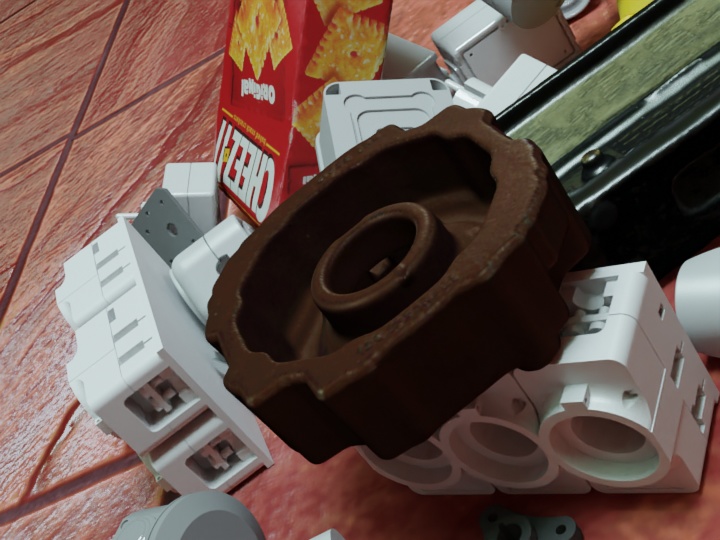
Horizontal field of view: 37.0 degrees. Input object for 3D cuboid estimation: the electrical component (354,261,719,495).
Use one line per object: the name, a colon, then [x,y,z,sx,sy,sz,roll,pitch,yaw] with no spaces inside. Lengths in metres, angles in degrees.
electrical component: [0.071,0.058,0.489,0.150,0.089,0.061,-10,41,37]

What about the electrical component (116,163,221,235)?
electrical component: [-0.143,-0.033,0.802,0.076,0.083,0.047,-2,35,-4]

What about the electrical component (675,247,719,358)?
electrical component: [0.192,0.000,0.487,0.077,0.044,0.079,-7,43,40]

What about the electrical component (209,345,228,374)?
electrical component: [-0.070,0.049,0.672,0.040,0.040,0.046,-32,-8,8]

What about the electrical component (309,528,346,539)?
electrical component: [0.006,0.193,0.363,0.060,0.105,0.186,-29,32,13]

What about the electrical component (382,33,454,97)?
electrical component: [0.017,-0.129,0.826,0.100,0.048,0.100,-40,32,-4]

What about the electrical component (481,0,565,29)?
electrical component: [0.150,-0.205,0.696,0.138,0.052,0.073,-38,54,-8]

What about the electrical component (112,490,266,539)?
electrical component: [-0.086,0.152,0.534,0.051,0.080,0.080,-18,36,37]

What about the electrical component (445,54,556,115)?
electrical component: [0.081,-0.099,0.692,0.076,0.047,0.083,32,67,20]

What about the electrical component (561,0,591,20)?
electrical component: [0.146,-0.222,0.812,0.078,0.058,0.057,-27,30,16]

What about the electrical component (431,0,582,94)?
electrical component: [0.098,-0.159,0.773,0.096,0.061,0.061,-36,31,2]

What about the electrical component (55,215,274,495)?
electrical component: [-0.129,0.056,0.677,0.060,0.105,0.186,-37,31,1]

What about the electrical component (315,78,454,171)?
electrical component: [0.020,-0.050,0.616,0.078,0.057,0.113,-4,54,-10]

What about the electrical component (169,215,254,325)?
electrical component: [-0.086,0.005,0.717,0.059,0.053,0.095,-37,-5,0]
